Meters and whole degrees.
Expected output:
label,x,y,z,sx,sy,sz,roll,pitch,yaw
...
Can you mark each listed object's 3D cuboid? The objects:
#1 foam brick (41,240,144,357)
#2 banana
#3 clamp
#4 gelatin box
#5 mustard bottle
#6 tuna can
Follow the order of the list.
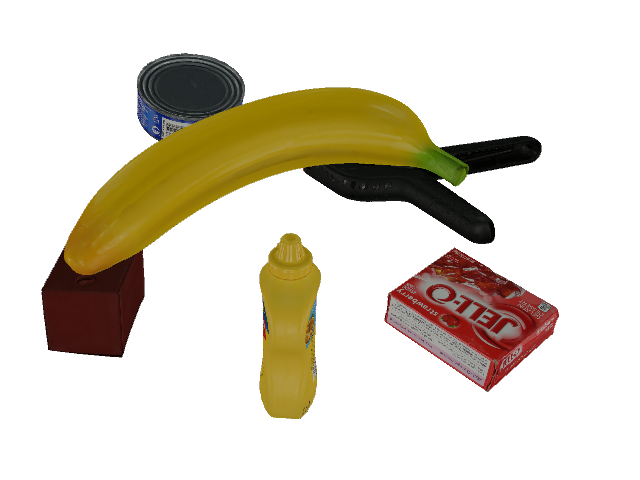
label,x,y,z,sx,sy,sz,roll,pitch,yaw
foam brick,-0.155,0.036,0.735,0.053,0.051,0.078,4,31,1
banana,-0.030,-0.037,0.508,0.197,0.037,0.070,-15,47,-15
clamp,0.085,-0.064,0.943,0.210,0.036,0.164,14,35,28
gelatin box,0.099,0.049,0.703,0.089,0.030,0.073,33,45,29
mustard bottle,-0.030,0.074,1.025,0.058,0.192,0.096,4,37,2
tuna can,-0.105,-0.112,0.859,0.086,0.034,0.086,5,44,-6
